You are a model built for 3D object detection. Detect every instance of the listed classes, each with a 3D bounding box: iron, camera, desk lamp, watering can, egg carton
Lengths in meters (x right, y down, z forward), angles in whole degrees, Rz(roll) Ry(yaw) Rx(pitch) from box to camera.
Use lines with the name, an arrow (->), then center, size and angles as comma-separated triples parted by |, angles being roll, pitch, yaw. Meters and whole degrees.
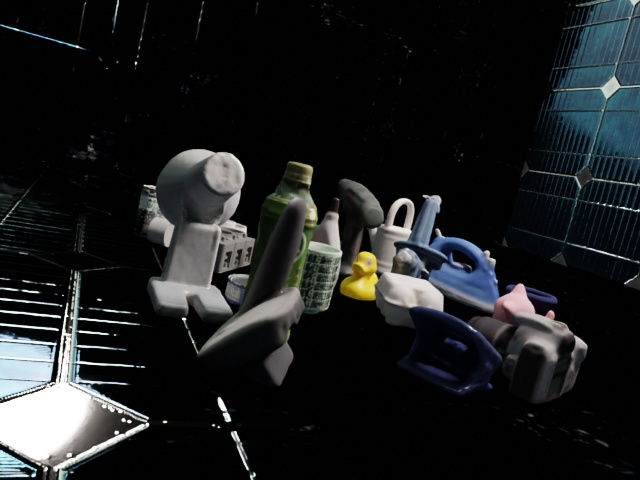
iron -> 0.333, 0.066, 1.328 | 0.119, 0.141, 0.257 | 8, 9, -36
camera -> 0.274, 0.144, 0.781 | 0.136, 0.101, 0.144 | 20, 10, 41
desk lamp -> -0.162, -0.018, 0.784 | 0.118, 0.213, 0.202 | 10, 8, -24
watering can -> 0.183, -0.012, 1.449 | 0.172, 0.194, 0.101 | 16, 8, 23
egg carton -> 0.150, 0.105, 0.984 | 0.107, 0.069, 0.150 | 13, 7, -6

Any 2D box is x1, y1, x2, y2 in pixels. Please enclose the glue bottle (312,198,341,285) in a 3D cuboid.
glue bottle -> 0.010, 0.004, 1.090 | 0.078, 0.173, 0.037 | 17, 8, 26

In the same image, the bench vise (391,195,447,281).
bench vise -> 0.219, 0.014, 1.213 | 0.121, 0.220, 0.207 | 14, 7, 5

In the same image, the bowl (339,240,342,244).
bowl -> -0.040, 0.020, 1.266 | 0.167, 0.075, 0.167 | 13, 7, -1

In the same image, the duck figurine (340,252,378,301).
duck figurine -> 0.085, 0.065, 1.101 | 0.077, 0.086, 0.105 | 17, 8, 28

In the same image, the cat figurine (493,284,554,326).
cat figurine -> 0.318, 0.130, 0.901 | 0.128, 0.118, 0.067 | 10, 8, -23

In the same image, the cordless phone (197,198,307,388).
cordless phone -> -0.057, 0.045, 0.599 | 0.094, 0.185, 0.147 | 13, 7, -1

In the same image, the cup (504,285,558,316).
cup -> 0.376, 0.137, 1.049 | 0.091, 0.095, 0.118 | 16, 8, 21

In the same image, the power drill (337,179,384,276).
power drill -> 0.068, -0.029, 1.312 | 0.076, 0.208, 0.229 | 10, 8, -21

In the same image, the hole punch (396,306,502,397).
hole punch -> 0.162, 0.132, 0.710 | 0.108, 0.091, 0.101 | 20, 10, 42
